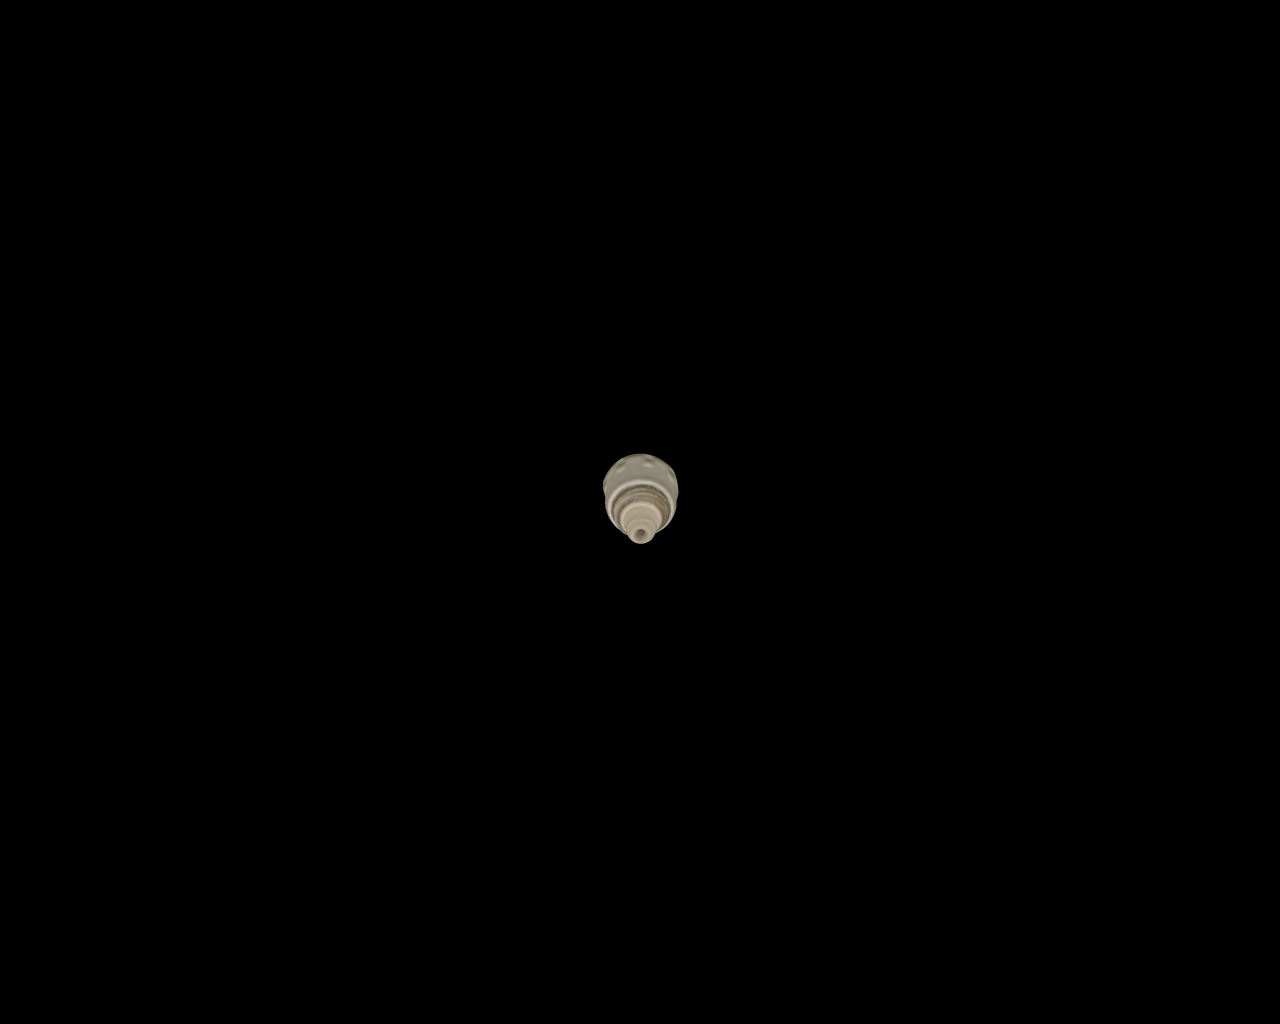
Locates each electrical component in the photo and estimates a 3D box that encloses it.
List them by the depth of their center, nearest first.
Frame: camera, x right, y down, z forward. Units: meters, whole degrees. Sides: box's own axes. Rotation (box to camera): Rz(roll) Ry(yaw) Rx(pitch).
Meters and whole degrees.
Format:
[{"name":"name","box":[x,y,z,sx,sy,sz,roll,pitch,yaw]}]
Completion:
[{"name":"electrical component","box":[0.001,-0.003,0.650,0.048,0.048,0.062,0,32,0]}]
